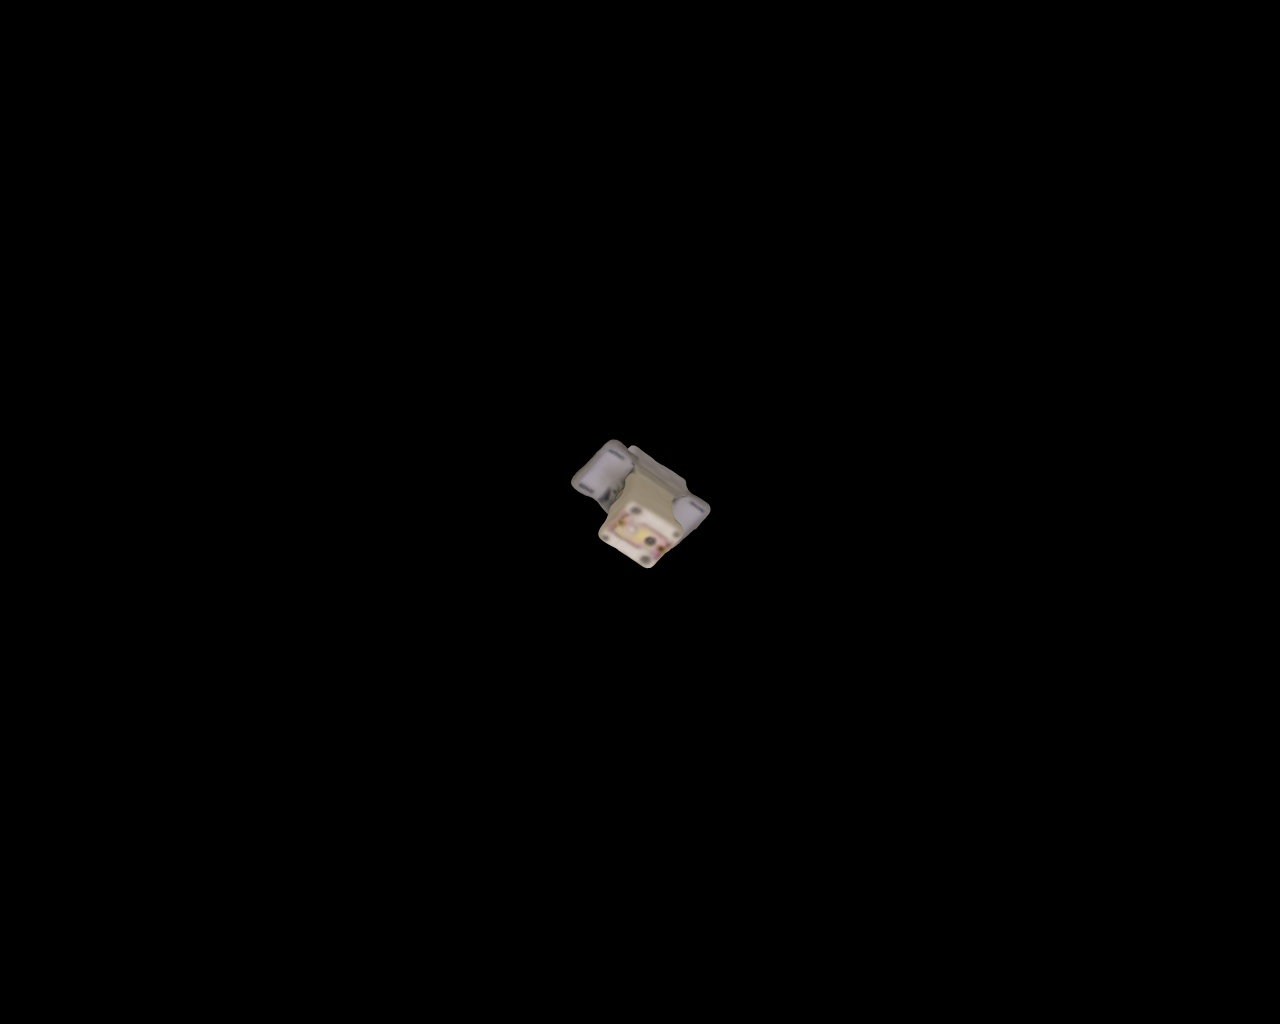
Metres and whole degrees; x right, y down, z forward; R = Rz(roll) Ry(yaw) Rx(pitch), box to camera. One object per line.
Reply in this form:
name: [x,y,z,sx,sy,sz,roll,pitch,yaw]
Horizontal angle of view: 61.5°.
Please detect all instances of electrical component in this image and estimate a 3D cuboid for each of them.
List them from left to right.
electrical component: [0.001,-0.003,0.650,0.081,0.042,0.064,33,29,-21]
